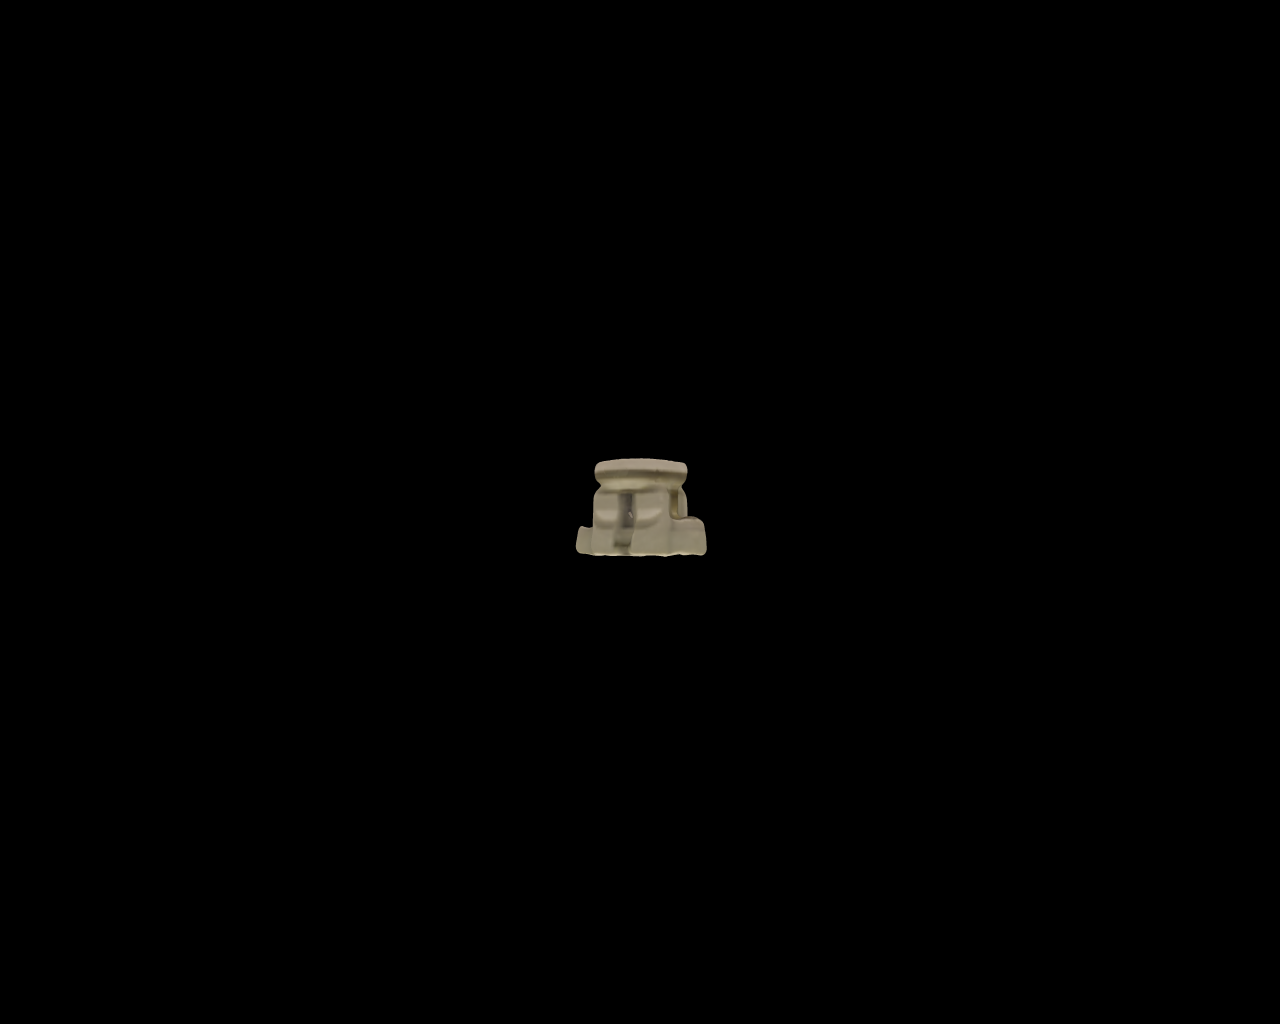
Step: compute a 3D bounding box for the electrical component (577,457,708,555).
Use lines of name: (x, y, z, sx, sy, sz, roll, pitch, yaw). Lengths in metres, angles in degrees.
electrical component: (0.001, -0.003, 0.650, 0.078, 0.057, 0.058, -1, -4, 24)
